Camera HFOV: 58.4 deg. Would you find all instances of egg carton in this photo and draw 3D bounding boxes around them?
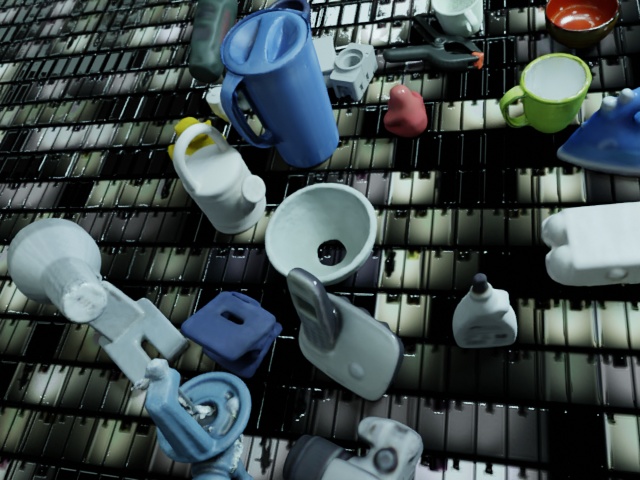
[{"bbox_3d":[0.365,0.009,0.733,0.150,0.069,0.107,-6,59,14],"label":"egg carton"}]

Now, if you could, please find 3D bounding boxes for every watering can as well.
[{"bbox_3d":[-0.155,-0.099,0.882,0.172,0.194,0.101,4,61,19],"label":"watering can"}]

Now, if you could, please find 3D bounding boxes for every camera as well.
[{"bbox_3d":[0.032,0.264,0.663,0.136,0.101,0.143,19,67,26],"label":"camera"}]

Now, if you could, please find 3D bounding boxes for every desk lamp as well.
[{"bbox_3d":[-0.316,0.084,0.810,0.202,0.214,0.118,35,75,31],"label":"desk lamp"}]

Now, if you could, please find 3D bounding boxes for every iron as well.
[{"bbox_3d":[0.459,-0.167,0.766,0.257,0.142,0.118,-5,59,15],"label":"iron"}]

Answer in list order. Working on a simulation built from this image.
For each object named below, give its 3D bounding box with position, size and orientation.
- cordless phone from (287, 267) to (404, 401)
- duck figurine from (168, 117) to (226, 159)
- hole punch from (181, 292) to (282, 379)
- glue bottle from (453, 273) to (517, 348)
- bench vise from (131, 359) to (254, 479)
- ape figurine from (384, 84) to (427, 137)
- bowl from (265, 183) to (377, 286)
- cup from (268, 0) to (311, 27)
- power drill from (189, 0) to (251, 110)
[{"bbox_3d":[0.026,0.111,0.705,0.147,0.185,0.094,26,70,29],"label":"cordless phone"},{"bbox_3d":[-0.227,-0.179,1.018,0.104,0.086,0.077,-18,56,6],"label":"duck figurine"},{"bbox_3d":[-0.124,0.122,0.802,0.108,0.091,0.101,22,69,27],"label":"hole punch"},{"bbox_3d":[0.193,0.082,0.679,0.078,0.173,0.037,-5,59,14],"label":"glue bottle"},{"bbox_3d":[-0.131,0.231,0.661,0.121,0.220,0.207,-28,56,0],"label":"bench vise"},{"bbox_3d":[0.135,-0.215,0.924,0.078,0.092,0.076,-30,56,-2],"label":"ape figurine"},{"bbox_3d":[0.008,0.003,0.843,0.167,0.075,0.167,-8,58,13],"label":"bowl"},{"bbox_3d":[-0.051,-0.387,1.083,0.091,0.095,0.117,-9,58,12],"label":"cup"},{"bbox_3d":[-0.161,-0.348,1.025,0.075,0.209,0.229,1,60,18],"label":"power drill"}]
